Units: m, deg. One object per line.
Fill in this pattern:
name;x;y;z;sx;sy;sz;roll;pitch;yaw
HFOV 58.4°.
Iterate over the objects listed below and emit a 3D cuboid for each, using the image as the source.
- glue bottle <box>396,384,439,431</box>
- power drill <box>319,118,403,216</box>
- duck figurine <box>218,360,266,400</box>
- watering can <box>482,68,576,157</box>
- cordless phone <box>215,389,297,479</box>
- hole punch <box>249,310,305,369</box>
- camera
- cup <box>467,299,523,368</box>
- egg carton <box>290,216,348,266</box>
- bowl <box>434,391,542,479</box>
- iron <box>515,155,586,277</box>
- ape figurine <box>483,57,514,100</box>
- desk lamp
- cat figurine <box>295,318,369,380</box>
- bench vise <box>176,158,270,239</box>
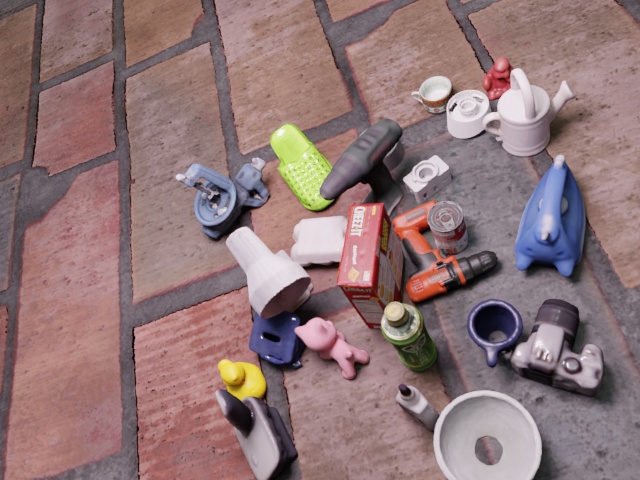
glue bottle;0.155;0.269;0.955;0.078;0.173;0.037;34;78;33
power drill;0.100;-0.127;1.182;0.075;0.209;0.230;26;73;31
duck figurine;-0.159;0.273;1.126;0.104;0.086;0.077;35;78;33
watering can;0.416;-0.268;1.150;0.173;0.194;0.100;-34;55;0
cordless phone;-0.127;0.342;1.014;0.094;0.185;0.147;-37;55;-2
hole punch;-0.084;0.193;1.140;0.108;0.091;0.101;13;67;27
camera;0.405;0.172;0.959;0.142;0.101;0.137;14;68;27
cup;0.306;0.174;1.000;0.091;0.095;0.118;1;62;21
egg carton;0.011;0.004;1.225;0.150;0.070;0.107;-5;60;18
bowl;0.273;0.336;0.932;0.167;0.075;0.167;-9;59;16
iron;0.433;-0.069;1.062;0.118;0.142;0.258;7;65;24
ape figurine;0.403;-0.367;1.274;0.077;0.092;0.076;21;71;30
desk lamp;-0.097;0.073;1.139;0.118;0.214;0.202;-40;56;-4
cat figurine;0.019;0.194;1.084;0.127;0.118;0.067;31;76;32
bench vise;-0.226;-0.128;1.299;0.121;0.220;0.207;22;72;30
